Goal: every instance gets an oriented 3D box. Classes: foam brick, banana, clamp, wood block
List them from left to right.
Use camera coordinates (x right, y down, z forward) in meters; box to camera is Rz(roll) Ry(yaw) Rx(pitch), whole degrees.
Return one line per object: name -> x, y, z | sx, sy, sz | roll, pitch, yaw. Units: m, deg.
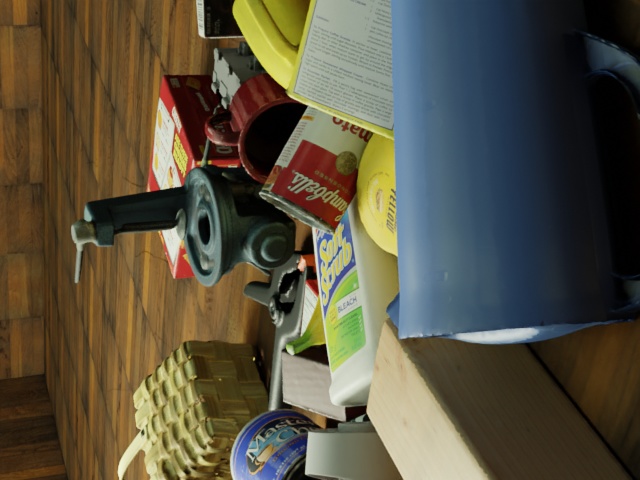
clamp -> -0.037, 0.067, 1.128 | 0.210, 0.036, 0.164 | 113, 147, -47
banana -> 0.008, 0.009, 0.956 | 0.037, 0.069, 0.198 | -22, 61, 47
foam brick -> 0.010, 0.123, 0.954 | 0.078, 0.052, 0.051 | 11, 108, 39
wood block -> 0.113, 0.142, 0.680 | 0.206, 0.090, 0.090 | -123, 34, -50

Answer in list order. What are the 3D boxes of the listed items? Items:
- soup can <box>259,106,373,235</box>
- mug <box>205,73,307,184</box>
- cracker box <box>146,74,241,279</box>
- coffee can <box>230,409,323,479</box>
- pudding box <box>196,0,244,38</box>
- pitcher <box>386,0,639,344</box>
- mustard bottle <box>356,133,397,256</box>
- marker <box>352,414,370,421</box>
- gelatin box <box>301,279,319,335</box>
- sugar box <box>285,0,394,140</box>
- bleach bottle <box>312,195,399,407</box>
soup can -> 0.006, -0.064, 0.845 | 0.102, 0.068, 0.069 | -61, 22, -5
mug -> -0.053, -0.109, 1.023 | 0.081, 0.117, 0.093 | -118, 25, -55
cracker box -> -0.165, -0.081, 1.380 | 0.214, 0.072, 0.164 | 108, 148, -44
coffee can -> -0.017, 0.228, 1.024 | 0.140, 0.102, 0.103 | -167, 73, -68
pudding box -> -0.081, -0.265, 1.089 | 0.039, 0.090, 0.113 | -140, 47, -64
pitcher -> 0.111, -0.063, 0.611 | 0.145, 0.149, 0.243 | 129, 137, -82
mustard bottle -> 0.088, -0.008, 0.756 | 0.192, 0.058, 0.096 | -130, 41, -55
marker -> 0.034, 0.163, 0.992 | 0.121, 0.020, 0.020 | 179, 86, -69
gelatin box -> 0.008, 0.091, 1.026 | 0.073, 0.030, 0.089 | -132, 44, -58
sugar box -> 0.044, -0.166, 0.731 | 0.048, 0.093, 0.176 | -43, -26, -61
bleach bottle -> 0.029, 0.006, 0.903 | 0.103, 0.068, 0.251 | -45, 51, 53
